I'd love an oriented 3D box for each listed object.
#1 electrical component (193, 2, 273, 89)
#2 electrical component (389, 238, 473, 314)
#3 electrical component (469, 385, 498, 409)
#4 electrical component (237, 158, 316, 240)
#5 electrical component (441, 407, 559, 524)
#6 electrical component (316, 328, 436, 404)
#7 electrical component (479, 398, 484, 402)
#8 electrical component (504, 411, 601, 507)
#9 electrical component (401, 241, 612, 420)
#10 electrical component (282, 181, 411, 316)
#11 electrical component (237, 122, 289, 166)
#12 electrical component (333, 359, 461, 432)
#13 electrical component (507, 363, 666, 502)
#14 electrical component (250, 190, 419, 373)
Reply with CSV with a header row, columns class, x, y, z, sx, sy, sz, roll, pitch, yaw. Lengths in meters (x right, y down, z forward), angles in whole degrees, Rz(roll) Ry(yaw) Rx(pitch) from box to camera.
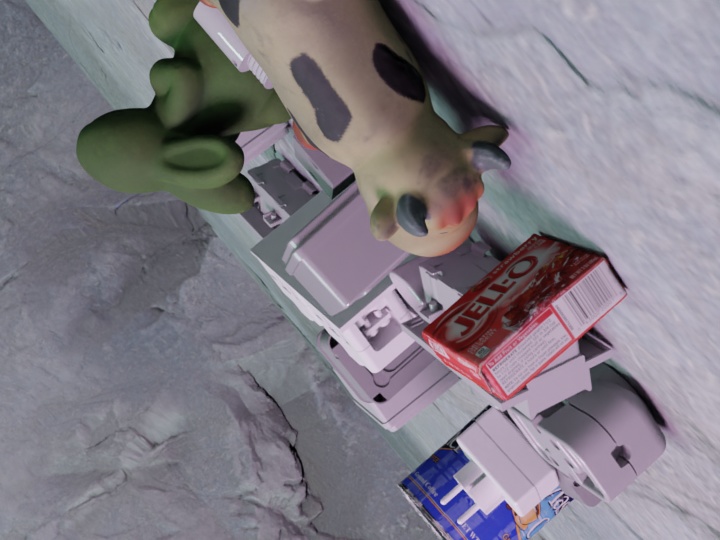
class,x,y,z,sx,sy,sz,roll,pitch,yaw
electrical component,-0.075,-0.162,0.759,0.081,0.043,0.043,50,172,4
electrical component,0.055,0.001,0.752,0.045,0.055,0.045,49,172,10
electrical component,0.099,0.052,0.768,0.083,0.047,0.075,-176,68,-84
electrical component,-0.068,-0.056,1.110,0.121,0.079,0.063,45,148,31
electrical component,0.094,0.152,0.783,0.065,0.077,0.047,47,175,26
electrical component,0.027,0.054,0.932,0.078,0.113,0.057,51,169,-6
electrical component,0.104,0.070,0.841,0.062,0.048,0.048,61,168,-24
electrical component,0.153,0.123,0.788,0.089,0.050,0.056,51,172,-4
electrical component,0.086,0.032,0.670,0.121,0.079,0.063,37,146,56
electrical component,0.007,-0.026,0.706,0.056,0.109,0.109,48,172,-1
electrical component,-0.131,-0.120,1.012,0.056,0.109,0.109,54,171,-11
electrical component,0.041,0.093,1.049,0.056,0.109,0.109,55,171,-15
electrical component,0.146,0.097,0.684,0.053,0.059,0.095,53,171,-20
electrical component,0.000,0.000,0.863,0.060,0.105,0.186,55,170,-31
